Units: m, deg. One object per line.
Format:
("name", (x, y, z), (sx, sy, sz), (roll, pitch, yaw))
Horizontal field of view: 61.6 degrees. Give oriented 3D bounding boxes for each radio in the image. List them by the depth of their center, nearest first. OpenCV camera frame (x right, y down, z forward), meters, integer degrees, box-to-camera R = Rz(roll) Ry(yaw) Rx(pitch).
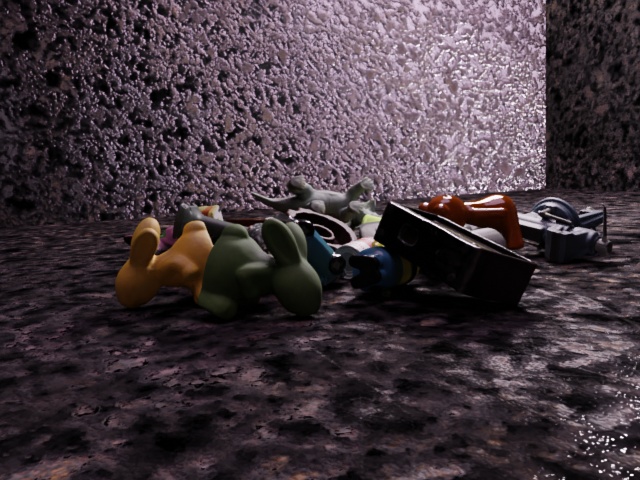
("radio", (0.194, 0.014, 0.817), (0.131, 0.073, 0.230), (14, 12, -34))

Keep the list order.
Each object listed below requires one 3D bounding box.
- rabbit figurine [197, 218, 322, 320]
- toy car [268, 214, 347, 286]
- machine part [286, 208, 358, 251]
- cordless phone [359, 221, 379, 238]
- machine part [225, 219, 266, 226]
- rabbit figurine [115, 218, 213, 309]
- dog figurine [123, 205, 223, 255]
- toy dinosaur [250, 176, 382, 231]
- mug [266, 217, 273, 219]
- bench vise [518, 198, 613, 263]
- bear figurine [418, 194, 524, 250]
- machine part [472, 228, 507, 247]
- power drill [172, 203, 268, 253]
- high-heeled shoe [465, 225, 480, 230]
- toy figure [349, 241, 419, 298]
("rabbit figurine", (-0.070, 0.048, 0.794), (0.170, 0.159, 0.121), (15, 3, 18))
("toy car", (-0.035, 0.033, 0.940), (0.103, 0.161, 0.109), (-52, 35, -15))
("machine part", (-0.002, -0.003, 1.152), (0.179, 0.056, 0.179), (19, 25, -9))
("cordless phone", (0.168, 0.000, 1.101), (0.147, 0.088, 0.184), (-4, 0, -12))
("machine part", (-0.114, -0.009, 1.301), (0.201, 0.087, 0.202), (-1, 4, -40))
("rabbit figurine", (-0.253, 0.048, 0.875), (0.173, 0.162, 0.122), (-22, 24, -9))
("dog figurine", (-0.342, 0.001, 1.274), (0.219, 0.108, 0.192), (-8, 32, 0))
("toy dinosaur", (0.008, -0.084, 1.414), (0.405, 0.131, 0.192), (8, -24, -12))
("mug", (-0.167, -0.010, 1.450), (0.110, 0.080, 0.107), (-1, 15, 36))
("bench vise", (0.533, -0.028, 1.133), (0.240, 0.128, 0.224), (-17, 12, -32))
("bear figurine", (0.315, -0.035, 1.131), (0.196, 0.131, 0.120), (-8, 6, -17))
("machine part", (0.273, 0.023, 1.012), (0.243, 0.079, 0.079), (-8, 9, -39))
("power drill", (-0.179, -0.016, 1.063), (0.207, 0.086, 0.232), (9, 5, 0))
("high-heeled shoe", (0.318, 0.013, 1.219), (0.145, 0.086, 0.249), (29, 33, 5))
("toy figure", (0.107, 0.048, 0.887), (0.089, 0.082, 0.180), (21, 8, 20))
